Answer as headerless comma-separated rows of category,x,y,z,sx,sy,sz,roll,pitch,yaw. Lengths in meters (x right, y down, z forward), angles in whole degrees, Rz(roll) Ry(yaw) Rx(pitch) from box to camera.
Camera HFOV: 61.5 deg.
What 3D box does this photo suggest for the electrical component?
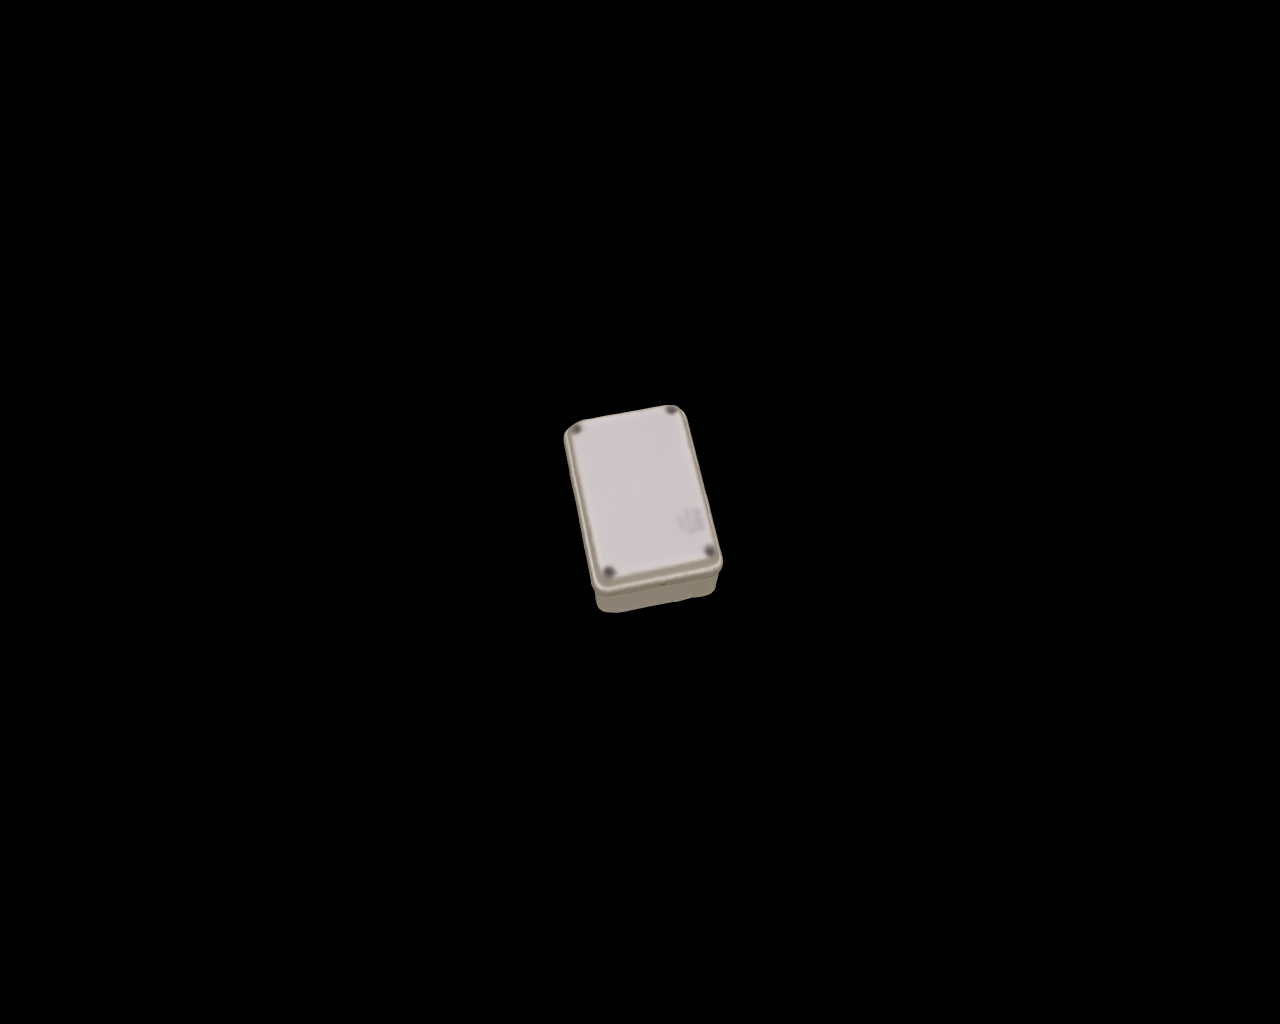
electrical component,0.001,-0.003,0.650,0.078,0.113,0.057,-11,-24,-5
